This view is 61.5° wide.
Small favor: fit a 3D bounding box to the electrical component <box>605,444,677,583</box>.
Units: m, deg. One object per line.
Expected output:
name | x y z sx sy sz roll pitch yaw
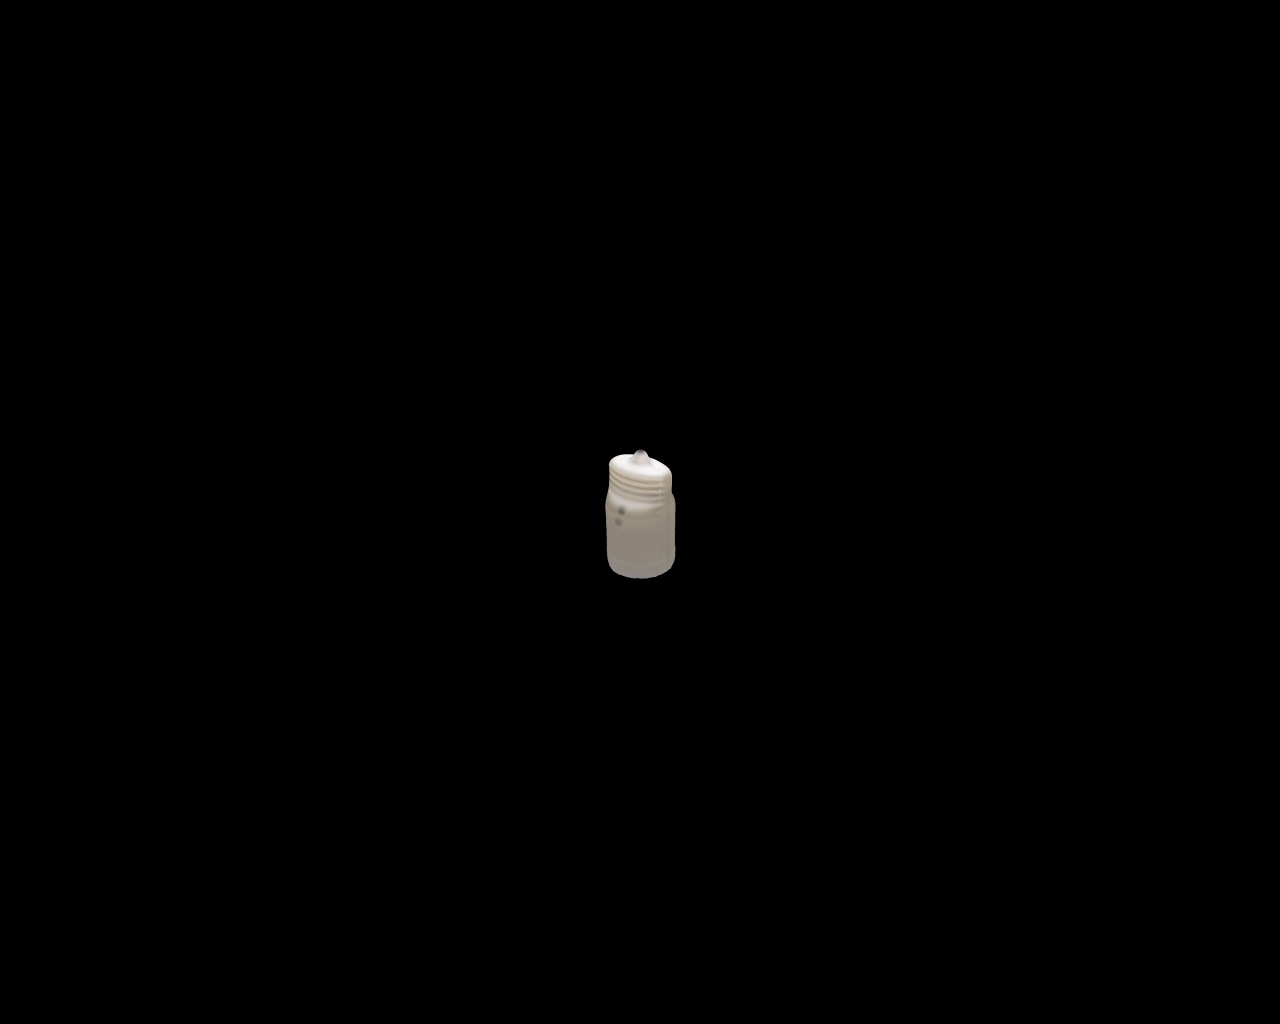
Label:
electrical component | 0.001 -0.003 0.650 0.043 0.080 0.043 0 29 0
